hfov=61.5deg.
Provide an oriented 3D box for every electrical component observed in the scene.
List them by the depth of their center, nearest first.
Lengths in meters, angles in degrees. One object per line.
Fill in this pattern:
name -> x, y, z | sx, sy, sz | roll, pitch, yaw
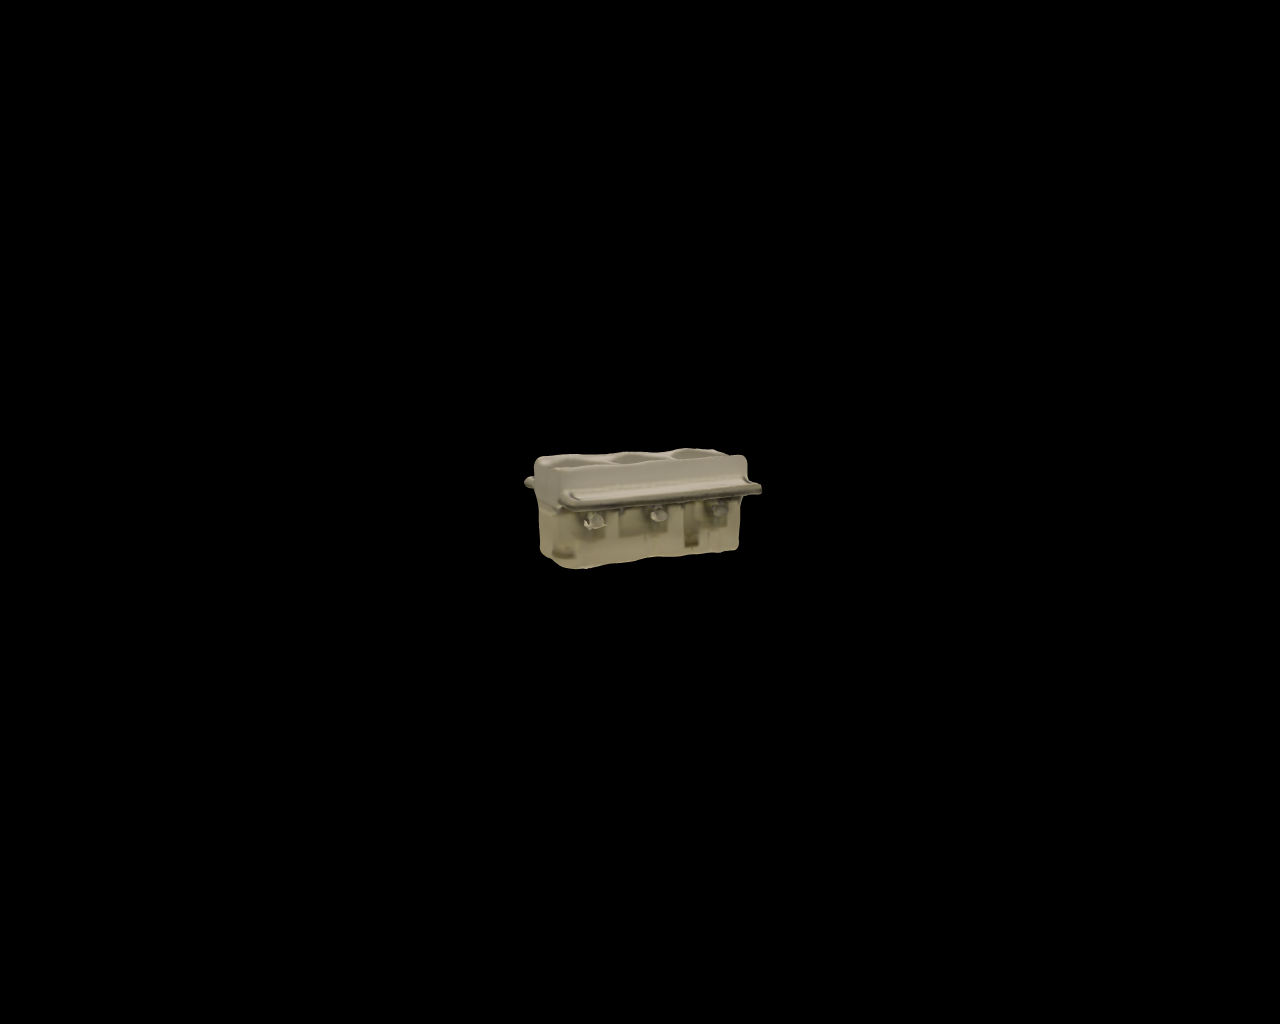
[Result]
electrical component -> 0.001, -0.003, 0.650 | 0.121, 0.063, 0.079 | -5, 12, -24
